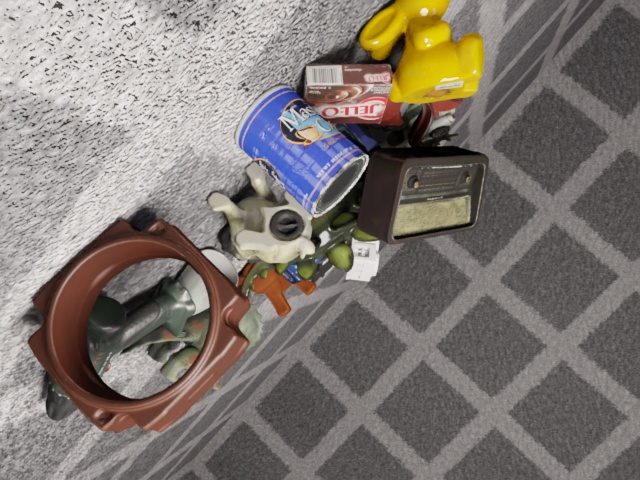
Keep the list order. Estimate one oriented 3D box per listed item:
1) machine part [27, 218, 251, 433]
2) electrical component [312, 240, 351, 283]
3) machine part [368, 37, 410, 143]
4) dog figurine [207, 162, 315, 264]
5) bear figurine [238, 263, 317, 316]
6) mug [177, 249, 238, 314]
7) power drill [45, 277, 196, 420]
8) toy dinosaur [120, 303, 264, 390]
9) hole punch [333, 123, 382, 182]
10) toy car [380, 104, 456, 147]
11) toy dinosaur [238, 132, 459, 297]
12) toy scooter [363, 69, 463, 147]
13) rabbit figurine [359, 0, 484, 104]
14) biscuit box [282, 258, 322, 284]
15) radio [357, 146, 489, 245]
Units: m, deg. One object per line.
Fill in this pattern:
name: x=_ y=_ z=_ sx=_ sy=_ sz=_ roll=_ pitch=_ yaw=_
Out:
machine part: x=-0.196 y=0.092 z=0.598 sx=0.201 sy=0.201 sz=0.087 roll=-45 pitch=165 yaw=-9
electrical component: x=0.009 y=0.028 z=1.160 sx=0.115 sy=0.058 sz=0.134 roll=-39 pitch=165 yaw=-19
machine part: x=0.123 y=-0.252 z=0.910 sx=0.079 sy=0.079 sz=0.243 roll=-33 pitch=163 yaw=-50
dog figurine: x=-0.079 y=0.000 z=0.817 sx=0.121 sy=0.172 sz=0.190 roll=-32 pitch=157 yaw=-17
bear figurine: x=-0.096 y=0.095 z=1.174 sx=0.120 sy=0.132 sz=0.196 roll=-41 pitch=175 yaw=3
mug: x=-0.193 y=0.073 z=0.886 sx=0.107 sy=0.081 sz=0.109 roll=-40 pitch=180 yaw=26
power drill: x=-0.292 y=0.147 z=0.782 sx=0.207 sy=0.086 sz=0.232 roll=-23 pitch=152 yaw=-47
toy dinosaur: x=-0.222 y=0.179 z=1.047 sx=0.192 sy=0.131 sz=0.404 roll=-58 pitch=166 yaw=-10
hole punch: x=0.040 y=-0.154 z=0.826 sx=0.116 sy=0.142 sz=0.092 roll=-12 pitch=141 yaw=-52
toy car: x=0.157 y=-0.197 z=0.983 sx=0.202 sy=0.073 sz=0.056 roll=-30 pitch=151 yaw=37
toy dinosaur: x=0.032 y=-0.046 z=0.932 sx=0.471 sy=0.199 sz=0.105 roll=-45 pitch=130 yaw=-6
toy scooter: x=0.129 y=-0.204 z=0.852 sx=0.075 sy=0.184 sz=0.135 roll=-90 pitch=-175 yaw=-49
rabbit figurine: x=0.142 y=-0.281 z=0.744 sx=0.163 sy=0.173 sz=0.122 roll=-4 pitch=-176 yaw=21
biscuit box: x=-0.002 y=-0.003 z=1.058 sx=0.202 sy=0.059 sz=0.063 roll=-47 pitch=-173 yaw=-20
radio: x=0.167 y=-0.076 z=0.840 sx=0.229 sy=0.073 sz=0.131 roll=-10 pitch=116 yaw=-41
